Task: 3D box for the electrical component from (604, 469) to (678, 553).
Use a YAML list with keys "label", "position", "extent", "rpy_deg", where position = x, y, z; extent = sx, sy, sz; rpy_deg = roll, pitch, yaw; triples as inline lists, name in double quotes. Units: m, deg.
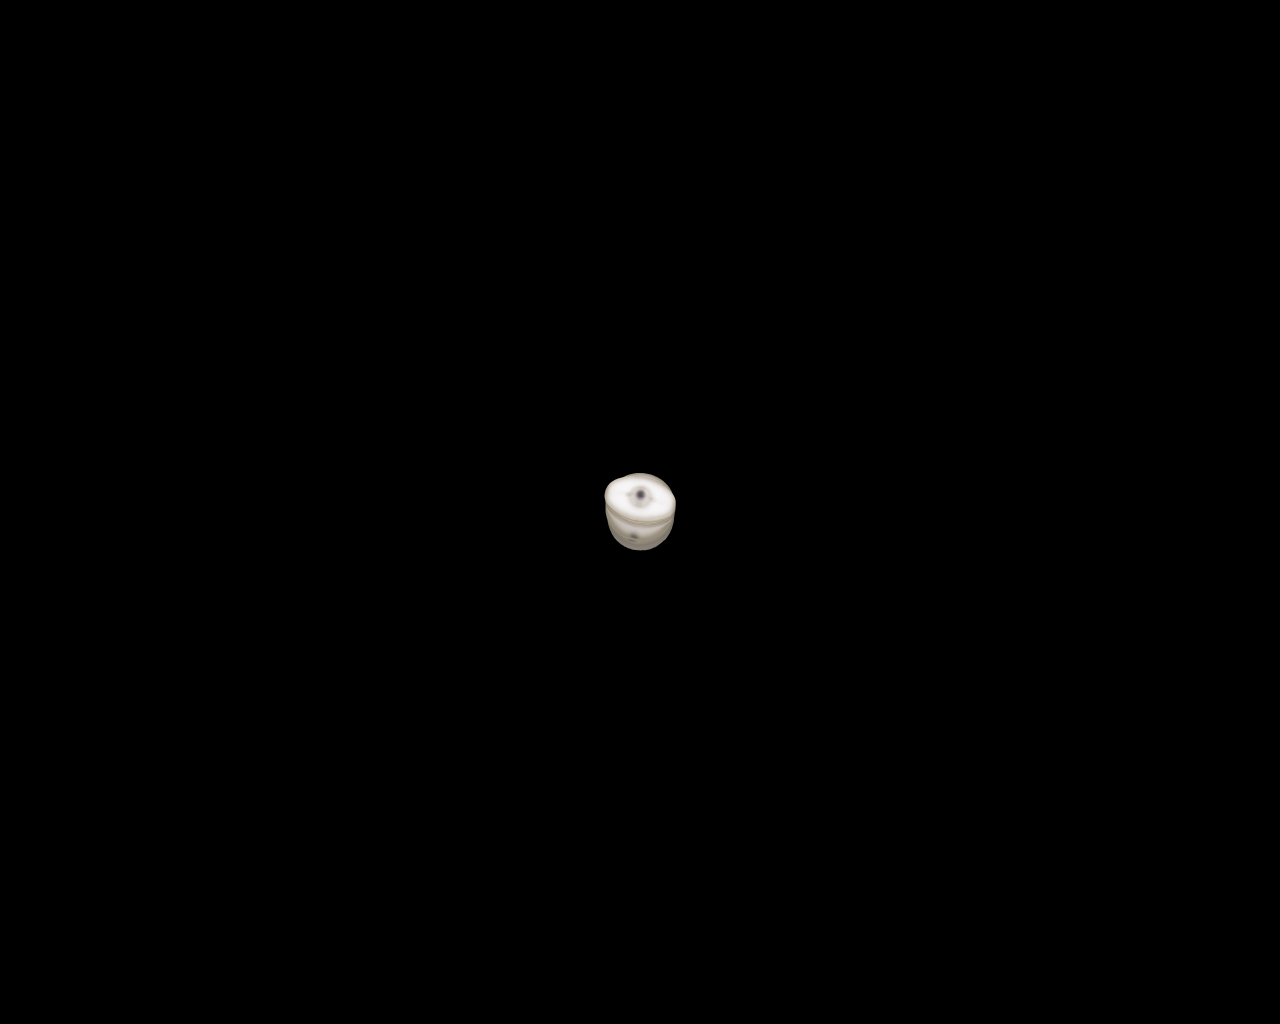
- label: "electrical component"
  position: [0.001, -0.003, 0.650]
  extent: [0.043, 0.043, 0.081]
  rpy_deg: [0, -11, 0]
